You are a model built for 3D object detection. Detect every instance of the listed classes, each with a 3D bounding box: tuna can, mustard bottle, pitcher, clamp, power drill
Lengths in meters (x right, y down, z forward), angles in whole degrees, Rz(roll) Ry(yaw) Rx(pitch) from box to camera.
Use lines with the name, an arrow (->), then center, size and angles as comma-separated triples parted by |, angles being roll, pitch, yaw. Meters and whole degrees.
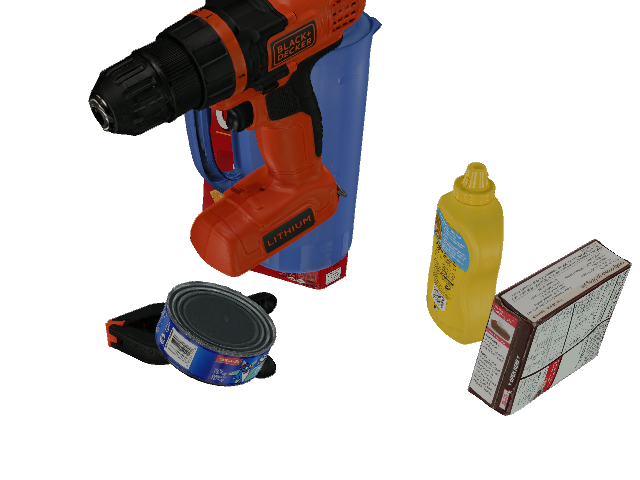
tuna can -> -0.078, 0.069, 0.793 | 0.086, 0.034, 0.086 | 20, 26, -11
mustard bottle -> 0.149, 0.006, 1.092 | 0.058, 0.192, 0.096 | -10, 37, -15
pitcher -> -0.031, -0.091, 0.966 | 0.149, 0.243, 0.145 | 8, 35, 10
clamp -> -0.120, 0.085, 1.048 | 0.171, 0.039, 0.120 | 7, 27, 4
power drill -> -0.049, -0.065, 0.654 | 0.184, 0.188, 0.057 | -32, 56, -26

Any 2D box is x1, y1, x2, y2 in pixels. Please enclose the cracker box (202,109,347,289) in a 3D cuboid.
cracker box -> -0.048, -0.068, 1.185 | 0.164, 0.214, 0.072 | 16, 24, 27

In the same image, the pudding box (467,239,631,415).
pudding box -> 0.158, 0.060, 0.737 | 0.113, 0.090, 0.039 | -26, 48, -37
